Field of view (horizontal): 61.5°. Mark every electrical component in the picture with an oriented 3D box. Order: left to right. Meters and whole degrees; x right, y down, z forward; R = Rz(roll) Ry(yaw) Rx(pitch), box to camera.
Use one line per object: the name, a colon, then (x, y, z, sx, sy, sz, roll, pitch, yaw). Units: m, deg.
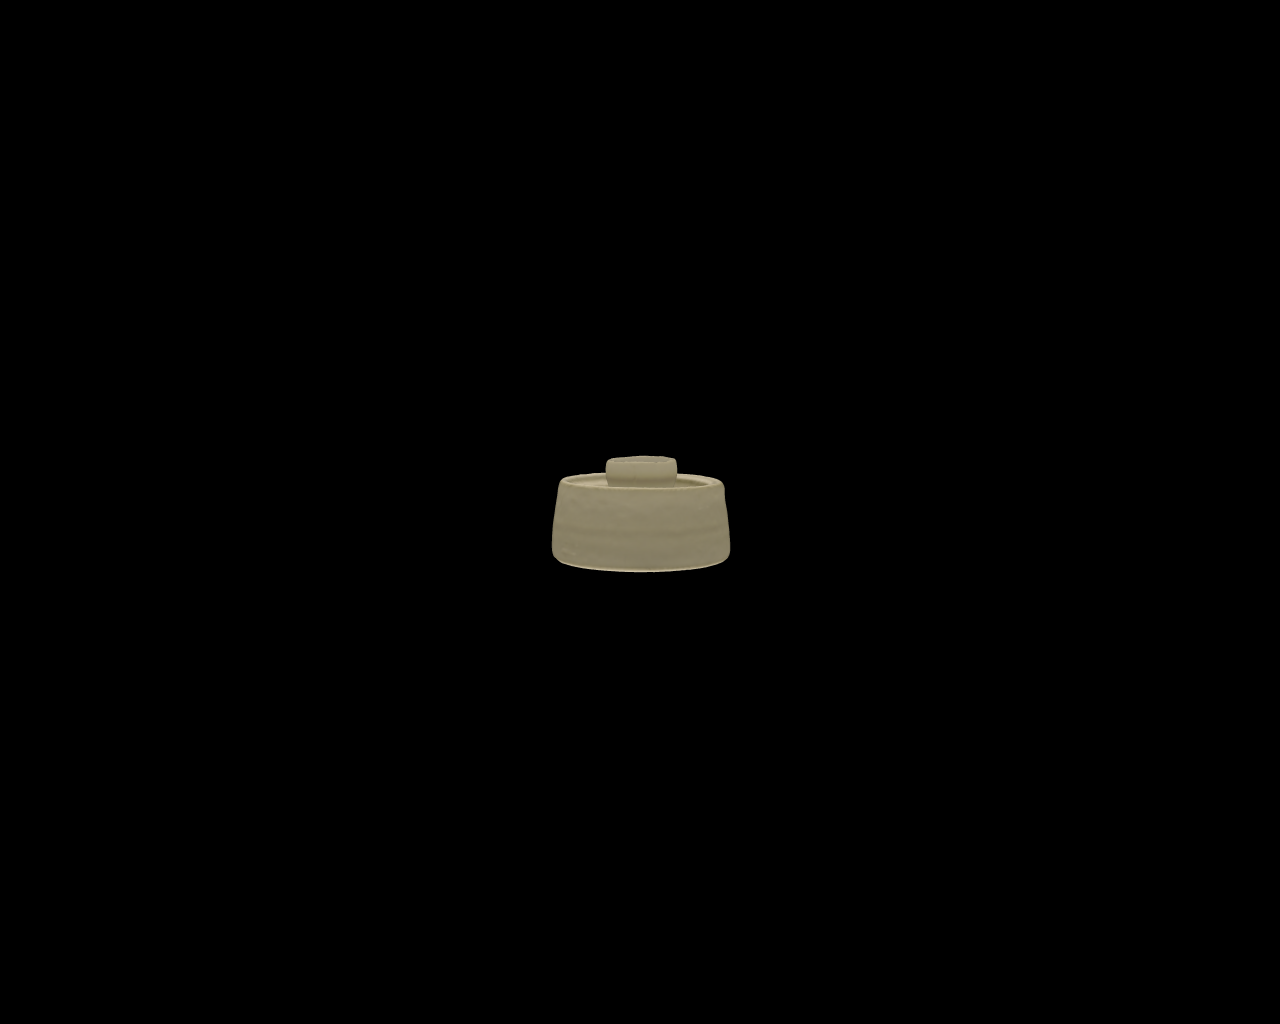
electrical component: (0.001, -0.003, 0.650, 0.108, 0.060, 0.108, 0, 7, 0)
